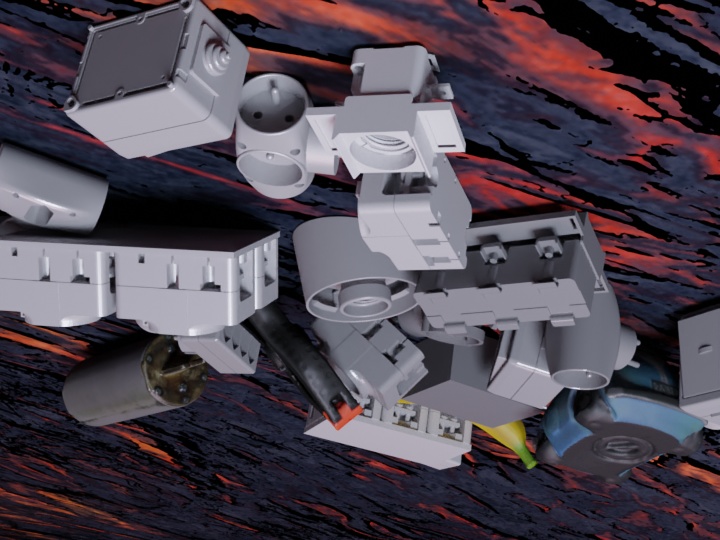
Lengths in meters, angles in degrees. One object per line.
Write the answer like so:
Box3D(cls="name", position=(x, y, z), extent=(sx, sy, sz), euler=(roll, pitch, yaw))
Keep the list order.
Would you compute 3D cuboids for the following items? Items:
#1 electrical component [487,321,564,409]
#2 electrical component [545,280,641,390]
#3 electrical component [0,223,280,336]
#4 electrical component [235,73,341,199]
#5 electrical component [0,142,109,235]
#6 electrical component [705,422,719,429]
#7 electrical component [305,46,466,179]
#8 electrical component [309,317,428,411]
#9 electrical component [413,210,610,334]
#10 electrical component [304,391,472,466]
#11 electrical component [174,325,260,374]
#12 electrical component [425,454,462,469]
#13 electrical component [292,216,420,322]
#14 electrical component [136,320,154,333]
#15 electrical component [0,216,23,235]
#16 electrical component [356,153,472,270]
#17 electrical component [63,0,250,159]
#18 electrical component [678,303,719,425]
Box3D(cls="electrical component", position=(0.141, 0.071, 0.898), extent=(0.061, 0.061, 0.096), euler=(18, 155, 0))
Box3D(cls="electrical component", position=(0.186, 0.054, 0.831), extent=(0.079, 0.077, 0.043), euler=(20, 153, -24))
Box3D(cls="electrical component", position=(-0.164, 0.004, 0.800), extent=(0.186, 0.060, 0.105), euler=(3, -169, 13))
Box3D(cls="electrical component", position=(-0.033, -0.078, 0.657), extent=(0.079, 0.044, 0.077), euler=(7, 155, 4))
Box3D(cls="electrical component", position=(-0.232, -0.052, 0.782), extent=(0.077, 0.043, 0.079), euler=(20, 153, -23))
Box3D(cls="electrical component", position=(0.313, 0.108, 0.952), extent=(0.044, 0.044, 0.065), euler=(-2, 148, 23))
Box3D(cls="electrical component", position=(0.016, -0.088, 0.595), extent=(0.081, 0.063, 0.042), euler=(0, 153, 17))
Box3D(cls="electrical component", position=(0.004, 0.068, 0.897), extent=(0.089, 0.056, 0.050), euler=(42, 167, 24))
Box3D(cls="electrical component", position=(0.103, 0.004, 0.755), extent=(0.121, 0.063, 0.078), euler=(-6, 136, 30))
Box3D(cls="electrical component", position=(0.031, 0.147, 1.104), extent=(0.150, 0.061, 0.089), euler=(17, 154, -17))
Box3D(cls="electrical component", position=(-0.143, 0.059, 0.989), extent=(0.076, 0.047, 0.083), euler=(-1, 154, 21))
Box3D(cls="electrical component", position=(0.060, 0.191, 1.208), extent=(0.083, 0.047, 0.076), euler=(24, 151, -28))
Box3D(cls="electrical component", position=(0.000, 0.000, 0.822), extent=(0.099, 0.064, 0.099), euler=(-5, 157, -2))
Box3D(cls="electrical component", position=(-0.173, 0.029, 0.927), extent=(0.077, 0.044, 0.079), euler=(15, 141, -13))
Box3D(cls="electrical component", position=(-0.312, -0.022, 0.874), extent=(0.077, 0.044, 0.079), euler=(-15, 146, 41))
Box3D(cls="electrical component", position=(0.034, -0.040, 0.710), extent=(0.056, 0.050, 0.089), euler=(-1, 154, 21))
Box3D(cls="electrical component", position=(-0.105, -0.105, 0.602), extent=(0.096, 0.061, 0.061), euler=(-7, 152, 31))
Box3D(cls="electrical component", position=(0.283, 0.076, 0.823), extent=(0.061, 0.096, 0.062), euler=(22, 152, -27))
